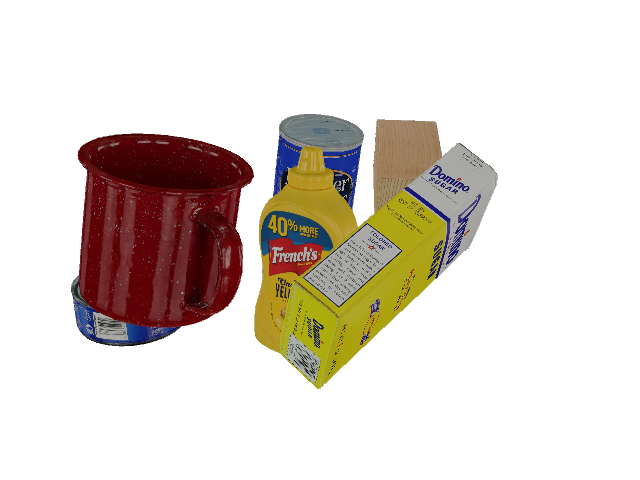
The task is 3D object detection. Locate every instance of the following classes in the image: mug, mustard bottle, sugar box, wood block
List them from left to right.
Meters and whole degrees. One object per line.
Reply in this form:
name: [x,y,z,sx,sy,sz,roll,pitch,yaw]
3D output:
mug: [-0.080,-0.001,0.572,0.093,0.081,0.117,-11,29,-42]
mustard bottle: [-0.012,0.010,0.968,0.096,0.192,0.058,15,20,33]
sugar box: [0.048,0.016,0.733,0.176,0.048,0.093,-37,-22,-30]
wood block: [0.122,-0.090,1.498,0.091,0.090,0.206,3,29,0]

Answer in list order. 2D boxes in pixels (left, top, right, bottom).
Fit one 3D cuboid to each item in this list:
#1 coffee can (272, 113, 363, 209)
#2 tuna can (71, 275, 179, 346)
coffee can: [-0.006,-0.072,1.313,0.102,0.140,0.103,6,28,-3]
tuna can: [-0.143,0.046,0.805,0.086,0.034,0.086,-2,24,1]
